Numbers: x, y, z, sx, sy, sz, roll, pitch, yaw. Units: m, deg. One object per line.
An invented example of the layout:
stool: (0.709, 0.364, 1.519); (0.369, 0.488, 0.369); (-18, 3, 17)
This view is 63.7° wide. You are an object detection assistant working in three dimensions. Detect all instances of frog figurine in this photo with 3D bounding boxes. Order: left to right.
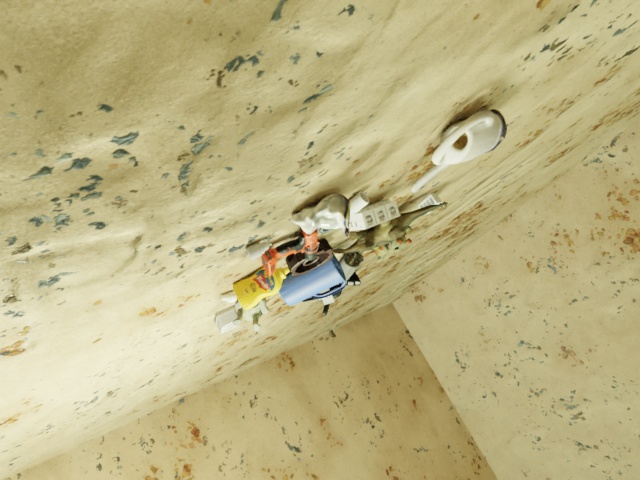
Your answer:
frog figurine: (0.004, -0.072, 1.438); (0.159, 0.123, 0.136); (6, 173, 5)

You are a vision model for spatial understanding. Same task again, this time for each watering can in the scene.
watering can: (0.405, -0.265, 1.499); (0.226, 0.105, 0.340); (-22, 161, -29)
